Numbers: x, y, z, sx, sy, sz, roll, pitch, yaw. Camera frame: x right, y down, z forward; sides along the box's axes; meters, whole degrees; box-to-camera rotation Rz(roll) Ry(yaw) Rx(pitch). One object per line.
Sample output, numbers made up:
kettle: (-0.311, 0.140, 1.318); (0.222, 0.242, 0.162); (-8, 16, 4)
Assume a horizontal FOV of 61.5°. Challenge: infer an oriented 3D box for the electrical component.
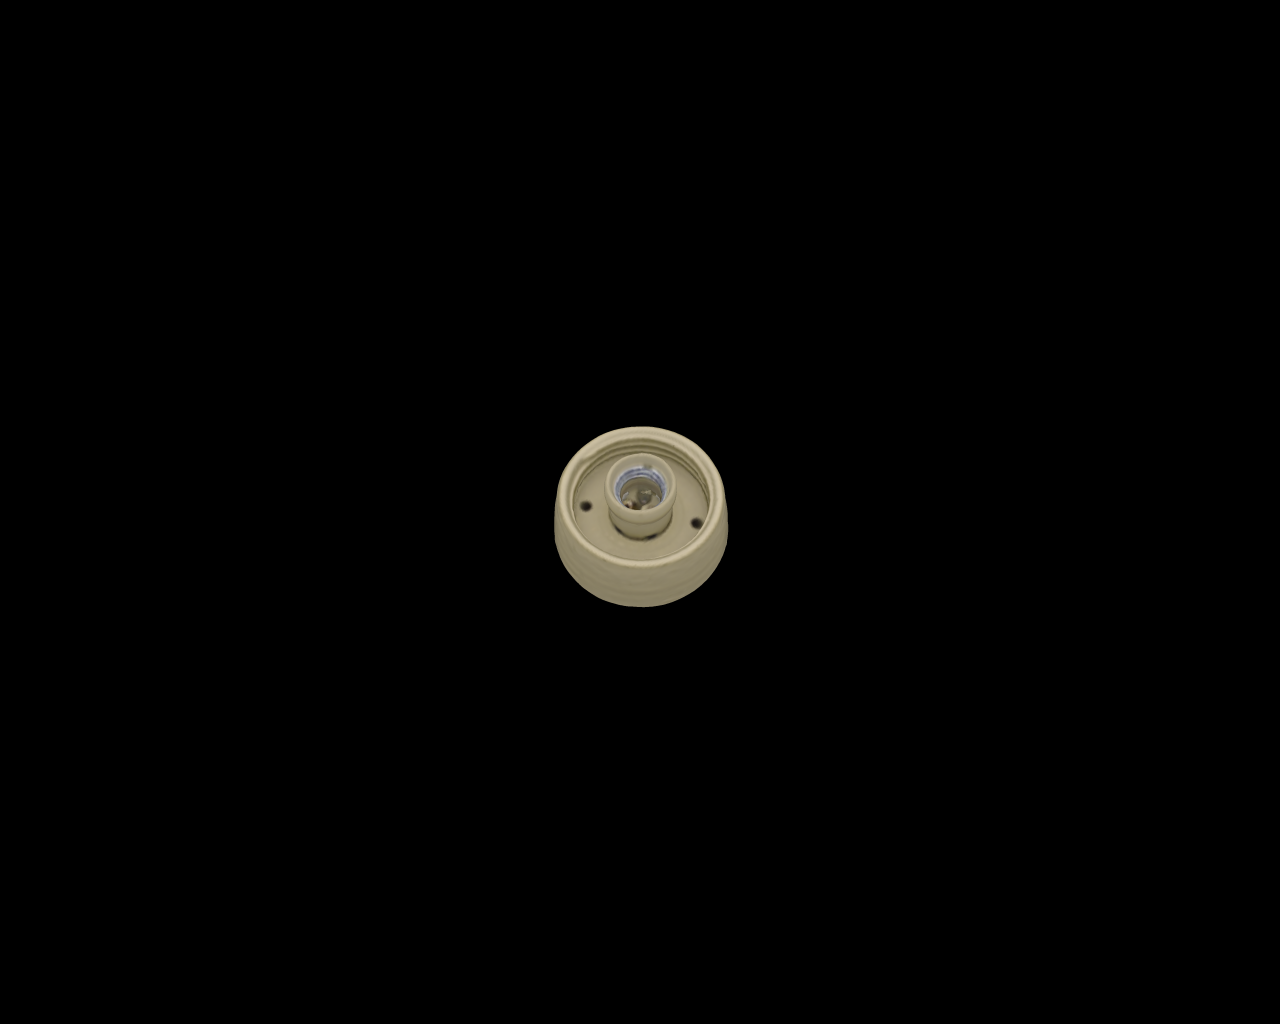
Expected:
electrical component: (0.001, -0.003, 0.650); (0.108, 0.108, 0.060); (0, -29, 0)
